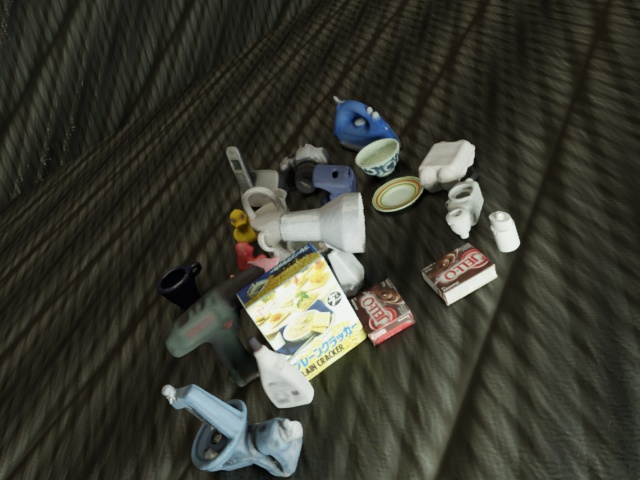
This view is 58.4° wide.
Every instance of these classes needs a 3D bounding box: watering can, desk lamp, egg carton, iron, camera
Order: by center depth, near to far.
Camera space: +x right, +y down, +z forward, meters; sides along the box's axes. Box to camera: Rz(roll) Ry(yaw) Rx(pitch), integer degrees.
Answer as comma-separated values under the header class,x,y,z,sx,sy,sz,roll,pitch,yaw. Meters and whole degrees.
class,x,y,z,sx,sy,sz,roll,pitch,yaw
desk lamp,0.020,0.015,1.163,0.203,0.214,0.118,-17,35,18
egg carton,0.298,-0.176,1.347,0.107,0.070,0.150,2,44,38
watering can,-0.117,-0.053,1.375,0.101,0.194,0.172,-23,33,8
camera,-0.049,-0.195,1.603,0.143,0.101,0.137,-15,35,20
iron,0.127,-0.335,1.624,0.119,0.142,0.257,-39,34,-16

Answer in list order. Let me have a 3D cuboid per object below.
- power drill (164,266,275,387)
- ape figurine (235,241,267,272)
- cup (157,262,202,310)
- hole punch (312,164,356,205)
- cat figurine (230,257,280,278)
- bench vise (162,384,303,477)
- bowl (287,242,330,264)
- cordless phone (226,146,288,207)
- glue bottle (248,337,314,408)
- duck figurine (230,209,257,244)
class,x,y,z,sx,sy,sz,roll,pitch,yaw
power drill,-0.165,0.174,1.091,0.229,0.209,0.075,-30,33,-1
ape figurine,-0.173,0.040,1.384,0.076,0.092,0.077,-39,34,-15
cup,-0.322,0.116,1.391,0.118,0.095,0.091,-40,35,-17
hole punch,0.038,-0.156,1.495,0.101,0.091,0.108,-18,35,16
cat figurine,-0.139,0.085,1.275,0.127,0.118,0.067,-14,36,22
bench vise,-0.136,0.285,0.908,0.207,0.220,0.121,-23,33,9
bowl,0.012,0.005,1.311,0.167,0.075,0.167,-19,34,14
cordless phone,-0.186,-0.183,1.610,0.147,0.185,0.094,1,43,37
glue bottle,-0.078,0.225,0.989,0.078,0.173,0.037,-15,36,21
duck figurine,-0.208,-0.046,1.533,0.077,0.086,0.104,-28,33,2
